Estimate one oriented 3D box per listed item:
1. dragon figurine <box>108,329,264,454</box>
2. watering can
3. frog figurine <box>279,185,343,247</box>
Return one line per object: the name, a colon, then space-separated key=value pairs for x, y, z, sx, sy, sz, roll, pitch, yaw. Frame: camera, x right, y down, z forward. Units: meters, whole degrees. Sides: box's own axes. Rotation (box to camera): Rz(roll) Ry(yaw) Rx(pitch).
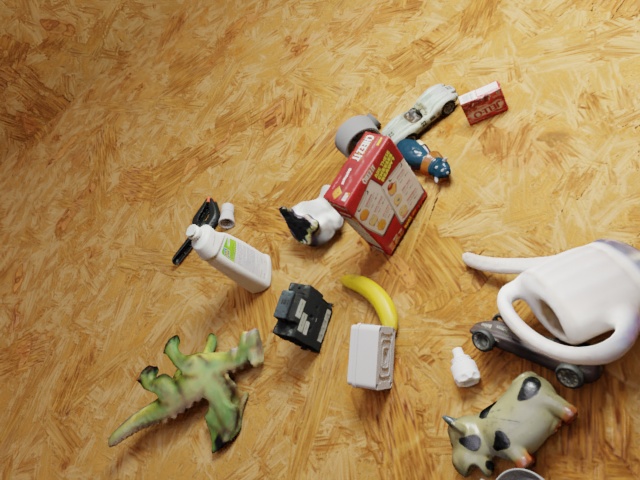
dragon figurine: x=-0.269 y=0.347 z=1.110 sx=0.246 sy=0.412 sz=0.120 roll=34 pitch=-6 yaw=36
watering can: x=0.381 y=0.064 z=0.823 sx=0.224 sy=0.102 sz=0.354 roll=-23 pitch=26 yaw=0
frog figurine: x=0.004 y=-0.061 z=1.208 sx=0.137 sy=0.121 sz=0.162 roll=4 pitch=28 yaw=46
